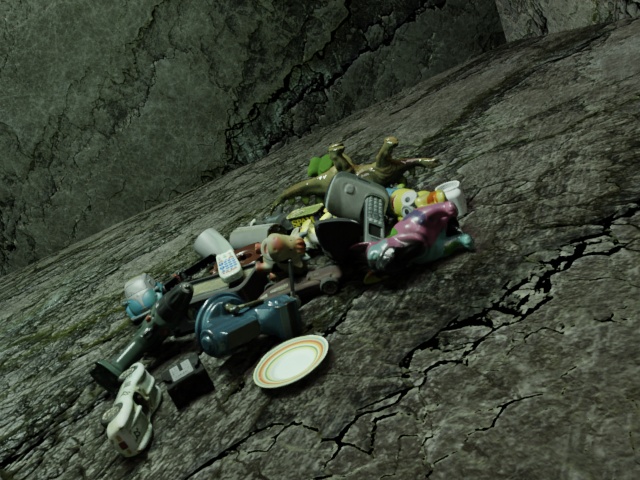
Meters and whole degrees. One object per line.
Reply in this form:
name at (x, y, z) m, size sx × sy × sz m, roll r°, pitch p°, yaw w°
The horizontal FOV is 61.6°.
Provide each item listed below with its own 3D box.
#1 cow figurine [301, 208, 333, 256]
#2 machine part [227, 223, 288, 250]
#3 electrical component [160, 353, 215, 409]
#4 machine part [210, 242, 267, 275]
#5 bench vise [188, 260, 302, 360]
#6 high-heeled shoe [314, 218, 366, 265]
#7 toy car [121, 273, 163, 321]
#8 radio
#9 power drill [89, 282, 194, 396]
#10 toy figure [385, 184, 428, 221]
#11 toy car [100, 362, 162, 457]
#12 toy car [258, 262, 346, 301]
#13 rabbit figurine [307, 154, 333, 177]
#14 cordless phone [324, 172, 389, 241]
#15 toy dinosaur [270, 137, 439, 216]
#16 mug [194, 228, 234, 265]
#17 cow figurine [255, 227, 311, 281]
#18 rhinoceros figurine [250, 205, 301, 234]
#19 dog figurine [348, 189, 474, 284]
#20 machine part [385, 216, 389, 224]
cow figurine at (-0.003, -0.004, 1.290) m, size 0.167 × 0.098 × 0.068 m, roll -34°, pitch 19°, yaw 30°
machine part at (-0.171, -0.003, 1.491) m, size 0.243 × 0.079 × 0.079 m, roll -6°, pitch 25°, yaw 43°
electrical component at (-0.235, 0.239, 0.944) m, size 0.075 × 0.047 × 0.119 m, roll -27°, pitch 20°, yaw -14°
machine part at (-0.192, 0.064, 1.364) m, size 0.179 × 0.056 × 0.179 m, roll -21°, pitch 18°, yaw 7°
bench vise at (-0.157, 0.142, 1.013) m, size 0.241 × 0.128 × 0.223 m, roll 1°, pitch 28°, yaw 44°
high-heeled shoe at (0.018, -0.005, 1.083) m, size 0.145 × 0.248 × 0.086 m, roll 21°, pitch 80°, yaw 37°
toy car at (-0.463, 0.138, 1.417) m, size 0.109 × 0.102 × 0.162 m, roll -24°, pitch 20°, yaw -5°
radio at (-0.235, 0.131, 1.199) m, size 0.230 × 0.073 × 0.131 m, roll -18°, pitch 18°, yaw 18°
power drill at (-0.348, 0.192, 1.055) m, size 0.232 × 0.086 × 0.207 m, roll -44°, pitch 13°, yaw 46°
toy figure at (0.200, -0.087, 1.259) m, size 0.089 × 0.082 × 0.180 m, roll -24°, pitch 16°, yaw -19°
toy car at (-0.305, 0.274, 0.889) m, size 0.056 × 0.073 × 0.202 m, roll -27°, pitch 19°, yaw 2°
toy car at (-0.043, 0.096, 1.102) m, size 0.202 × 0.053 × 0.089 m, roll -18°, pitch 22°, yaw 13°
rabbit figurine at (0.035, -0.142, 1.542) m, size 0.159 × 0.170 × 0.121 m, roll 15°, pitch -8°, yaw -39°
cordless phone at (0.080, -0.052, 1.193) m, size 0.088 × 0.146 × 0.184 m, roll -53°, pitch 25°, yaw 43°
toy dinosaur at (0.073, -0.150, 1.391) m, size 0.472 × 0.198 × 0.105 m, roll -5°, pitch 15°, yaw 21°
mug at (-0.290, 0.038, 1.499) m, size 0.107 × 0.109 × 0.081 m, roll 37°, pitch 44°, yaw 19°
cow figurine at (-0.073, 0.035, 1.154) m, size 0.127 × 0.085 × 0.194 m, roll -9°, pitch -17°, yaw 9°
rhinoceros figurine at (-0.122, -0.043, 1.563) m, size 0.190 × 0.073 × 0.112 m, roll -3°, pitch 38°, yaw 43°
dog figurine at (0.166, -0.001, 1.031) m, size 0.219 × 0.108 × 0.192 m, roll -24°, pitch 19°, yaw 7°
machine part at (0.095, -0.037, 1.307) m, size 0.139 × 0.039 × 0.084 m, roll -3°, pitch 29°, yaw 20°
